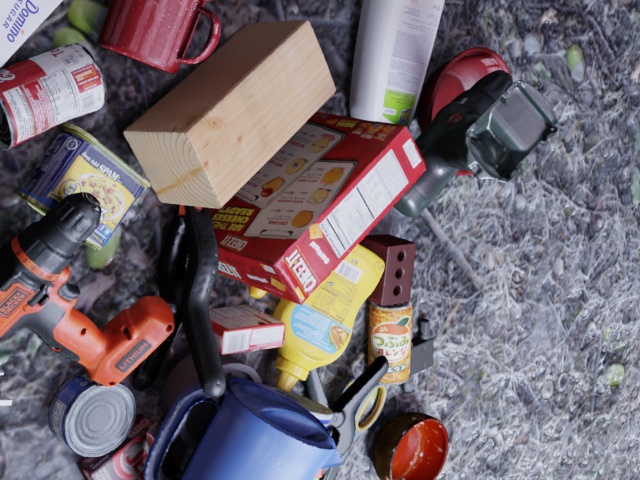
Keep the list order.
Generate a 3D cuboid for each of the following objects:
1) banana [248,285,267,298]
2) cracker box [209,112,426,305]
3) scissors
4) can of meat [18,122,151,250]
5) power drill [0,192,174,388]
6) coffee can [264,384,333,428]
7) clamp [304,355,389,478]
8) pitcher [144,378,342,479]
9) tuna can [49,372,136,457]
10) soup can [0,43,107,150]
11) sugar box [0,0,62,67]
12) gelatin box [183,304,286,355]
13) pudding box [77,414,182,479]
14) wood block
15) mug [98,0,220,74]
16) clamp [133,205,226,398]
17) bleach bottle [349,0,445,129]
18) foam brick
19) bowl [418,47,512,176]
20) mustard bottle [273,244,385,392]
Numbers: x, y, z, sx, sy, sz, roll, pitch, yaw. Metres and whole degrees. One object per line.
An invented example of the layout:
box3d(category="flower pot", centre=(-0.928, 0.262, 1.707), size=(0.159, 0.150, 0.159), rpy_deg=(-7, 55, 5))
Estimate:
box3d(category="banana", centre=(-0.016, -0.012, 1.221), size=(0.197, 0.070, 0.037), rpy_deg=(-35, 151, -16))
box3d(category="cracker box", centre=(-0.014, -0.041, 1.145), size=(0.213, 0.164, 0.072), rpy_deg=(-47, 126, -21))
box3d(category="scissors", centre=(0.018, 0.259, 1.367), size=(0.201, 0.016, 0.096), rpy_deg=(-55, 129, -15))
box3d(category="can of meat", centre=(-0.228, -0.049, 1.027), size=(0.102, 0.058, 0.084), rpy_deg=(42, 76, -41))
box3d(category="power drill", centre=(-0.229, 0.054, 1.022), size=(0.184, 0.057, 0.187), rpy_deg=(-42, 132, 12))
box3d(category="coffee can", centre=(-0.056, 0.249, 1.239), size=(0.102, 0.103, 0.140), rpy_deg=(19, 90, -43))
box3d(category="clamp", centre=(0.023, 0.211, 1.327), size=(0.120, 0.039, 0.171), rpy_deg=(3, 106, -14))
box3d(category="pitcher", centre=(-0.105, 0.273, 1.129), size=(0.243, 0.149, 0.144), rpy_deg=(-59, 150, 6))
box3d(category="tuna can", centre=(-0.235, 0.180, 1.107), size=(0.085, 0.034, 0.086), rpy_deg=(-15, 114, -38))
box3d(category="soup can", centre=(-0.254, -0.132, 0.970), size=(0.102, 0.069, 0.068), rpy_deg=(-30, 121, -32))
box3d(category="sugar box", centre=(-0.310, -0.240, 0.905), size=(0.093, 0.048, 0.176), rpy_deg=(-52, 134, -16))
box3d(category="gelatin box", centre=(-0.093, 0.099, 1.180), size=(0.089, 0.073, 0.030), rpy_deg=(-4, 107, -42))
box3d(category="pudding box", centre=(-0.199, 0.259, 1.159), size=(0.089, 0.039, 0.113), rpy_deg=(-38, 125, -28))
box3d(category="wood block", centre=(-0.085, -0.131, 1.078), size=(0.205, 0.091, 0.090), rpy_deg=(-49, 130, -34))
box3d(category="mug", centre=(-0.150, -0.205, 1.013), size=(0.093, 0.117, 0.081), rpy_deg=(1, 111, -76))
box3d(category="clamp", centre=(-0.146, 0.064, 1.107), size=(0.036, 0.165, 0.210), rpy_deg=(10, 73, -37))
box3d(category="bleach bottle", centre=(0.075, -0.185, 1.250), size=(0.102, 0.068, 0.251), rpy_deg=(5, 102, -41))
box3d(category="foam brick", centre=(0.082, 0.036, 1.330), size=(0.052, 0.051, 0.078), rpy_deg=(-5, 106, -41))
box3d(category="bowl", centre=(0.175, -0.165, 1.347), size=(0.161, 0.055, 0.162), rpy_deg=(-14, 112, -38))
box3d(category="mustard bottle", centre=(-0.003, 0.089, 1.257), size=(0.096, 0.058, 0.191), rpy_deg=(30, 79, -25))
